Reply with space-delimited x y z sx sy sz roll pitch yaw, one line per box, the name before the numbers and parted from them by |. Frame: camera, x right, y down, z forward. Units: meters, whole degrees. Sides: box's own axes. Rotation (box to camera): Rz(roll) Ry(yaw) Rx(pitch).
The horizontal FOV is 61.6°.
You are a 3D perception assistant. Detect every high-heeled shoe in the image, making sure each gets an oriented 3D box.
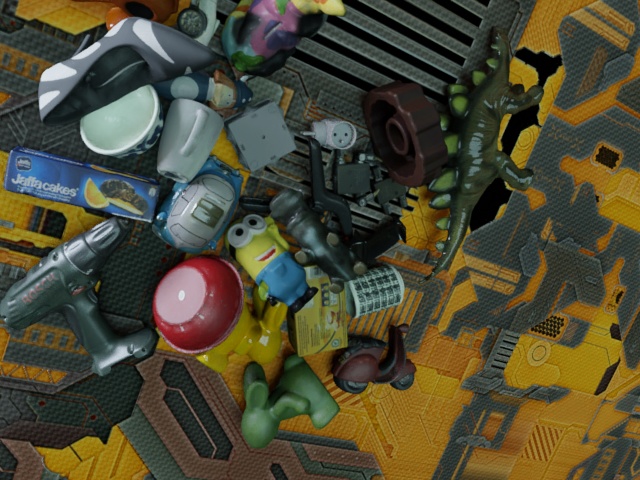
high-heeled shoe | -0.262 -0.205 0.703 0.086 0.249 0.145 44 61 -62

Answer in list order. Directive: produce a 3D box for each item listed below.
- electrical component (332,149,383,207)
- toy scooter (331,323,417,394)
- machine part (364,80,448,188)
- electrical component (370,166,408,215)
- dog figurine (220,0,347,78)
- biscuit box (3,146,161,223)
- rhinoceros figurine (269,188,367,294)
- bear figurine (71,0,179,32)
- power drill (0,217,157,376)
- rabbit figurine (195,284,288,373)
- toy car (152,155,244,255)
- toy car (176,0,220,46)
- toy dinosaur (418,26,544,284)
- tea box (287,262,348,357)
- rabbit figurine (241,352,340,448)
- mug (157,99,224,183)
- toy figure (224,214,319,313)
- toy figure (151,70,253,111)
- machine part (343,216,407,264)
electrical component | 0.063 -0.109 0.924 0.078 0.045 0.102 -1 107 -21
toy scooter | 0.113 0.221 1.028 0.184 0.075 0.135 6 105 -25
machine part | 0.138 -0.170 0.866 0.056 0.179 0.179 -24 113 -13
electrical component | 0.125 -0.094 0.963 0.063 0.021 0.093 -25 112 -11
dog figurine | -0.042 -0.310 0.731 0.191 0.219 0.108 -46 112 -3
biscuit box | -0.340 -0.080 0.780 0.202 0.063 0.059 12 101 -23
rhinoceros figurine | -0.002 -0.003 0.850 0.073 0.112 0.190 -39 110 14
bear figurine | -0.236 -0.384 0.708 0.132 0.120 0.195 1 78 22
power drill | -0.338 0.097 0.812 0.232 0.086 0.207 -29 121 2
rabbit figurine | -0.127 0.147 0.915 0.173 0.122 0.162 41 81 -39
toy car | -0.180 -0.046 0.826 0.109 0.103 0.161 34 95 -26
toy car | -0.155 -0.354 0.755 0.056 0.074 0.201 20 99 -20
toy dinosaur | 0.271 -0.145 0.960 0.199 0.105 0.470 5 95 -13
tea box | -0.008 0.111 0.953 0.098 0.068 0.169 -7 109 -16
rabbit figurine | -0.073 0.294 0.958 0.170 0.121 0.159 -38 108 -8
mug | -0.188 -0.139 0.775 0.080 0.110 0.107 23 78 -30
toy figure | -0.084 0.039 0.860 0.180 0.089 0.082 48 45 7
toy figure | -0.174 -0.224 0.799 0.154 0.064 0.058 8 62 -21
machine part | 0.096 0.005 0.956 0.139 0.039 0.084 -27 132 -24
